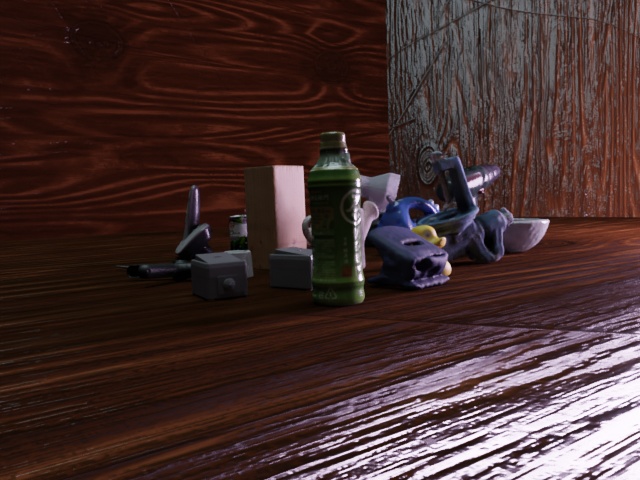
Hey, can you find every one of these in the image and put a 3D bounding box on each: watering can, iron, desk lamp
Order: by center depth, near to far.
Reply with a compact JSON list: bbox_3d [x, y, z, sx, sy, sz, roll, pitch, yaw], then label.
[{"bbox_3d":[0.039,-0.041,1.111,0.100,0.194,0.173,0,5,30],"label":"watering can"},{"bbox_3d":[0.238,-0.042,1.392,0.259,0.141,0.118,-6,6,-44],"label":"iron"},{"bbox_3d":[0.144,-0.098,1.733,0.203,0.213,0.118,-2,4,3],"label":"desk lamp"}]

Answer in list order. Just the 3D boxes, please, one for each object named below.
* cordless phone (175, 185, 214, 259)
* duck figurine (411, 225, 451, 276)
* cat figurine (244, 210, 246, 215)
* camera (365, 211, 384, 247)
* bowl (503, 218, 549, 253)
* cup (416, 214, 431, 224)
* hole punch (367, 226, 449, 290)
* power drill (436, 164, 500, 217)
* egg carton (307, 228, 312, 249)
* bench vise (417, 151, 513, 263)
[{"bbox_3d":[-0.319,-0.047,1.442,0.094,0.185,0.147,-4,4,-20],"label":"cordless phone"},{"bbox_3d":[0.172,0.018,0.981,0.104,0.086,0.078,1,5,39],"label":"duck figurine"},{"bbox_3d":[-0.181,-0.020,1.469,0.067,0.118,0.127,-4,5,-26],"label":"cat figurine"},{"bbox_3d":[0.162,-0.029,1.543,0.142,0.101,0.137,0,5,30],"label":"camera"},{"bbox_3d":[0.438,-0.010,1.319,0.167,0.075,0.167,-2,4,0],"label":"bowl"},{"bbox_3d":[0.267,-0.010,1.264,0.118,0.095,0.091,-4,4,-19],"label":"cup"},{"bbox_3d":[0.136,0.024,0.874,0.100,0.091,0.109,2,6,44],"label":"hole punch"},{"bbox_3d":[0.370,-0.081,1.399,0.230,0.208,0.075,-6,6,-43],"label":"power drill"},{"bbox_3d":[0.012,0.005,1.361,0.107,0.069,0.149,-5,5,-33],"label":"egg carton"},{"bbox_3d":[0.274,-0.063,1.123,0.208,0.220,0.121,-5,5,-37],"label":"bench vise"}]
